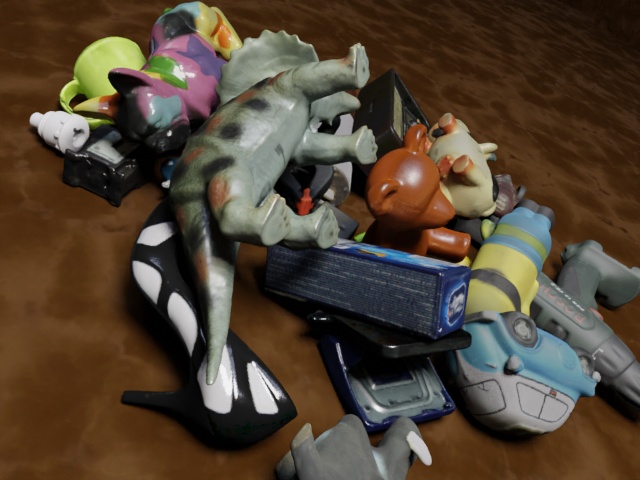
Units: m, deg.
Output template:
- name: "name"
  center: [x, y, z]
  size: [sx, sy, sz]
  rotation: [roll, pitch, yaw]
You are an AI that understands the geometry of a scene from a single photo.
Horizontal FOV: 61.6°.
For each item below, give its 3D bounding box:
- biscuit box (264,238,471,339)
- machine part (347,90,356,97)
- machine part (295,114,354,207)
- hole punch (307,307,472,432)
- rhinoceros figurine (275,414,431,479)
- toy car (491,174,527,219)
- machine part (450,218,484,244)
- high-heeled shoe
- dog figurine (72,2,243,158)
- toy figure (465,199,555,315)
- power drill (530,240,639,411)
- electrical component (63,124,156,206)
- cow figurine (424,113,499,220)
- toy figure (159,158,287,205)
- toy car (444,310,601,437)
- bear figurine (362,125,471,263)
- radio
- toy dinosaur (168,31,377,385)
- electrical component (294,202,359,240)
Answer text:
- name: "biscuit box"
  center: [0.039, 0.037, 0.520]
  size: [0.203, 0.062, 0.059]
  rotation: [13, 13, 37]
- name: "machine part"
  center: [-0.036, -0.231, 0.815]
  size: [0.179, 0.056, 0.179]
  rotation: [-7, 18, 2]
- name: "machine part"
  center: [0.008, -0.120, 0.753]
  size: [0.079, 0.079, 0.243]
  rotation: [19, 39, -7]
- name: "hole punch"
  center: [0.068, 0.115, 0.519]
  size: [0.142, 0.092, 0.116]
  rotation: [-3, 17, -27]
- name: "rhinoceros figurine"
  center: [0.014, 0.193, 0.393]
  size: [0.112, 0.073, 0.190]
  rotation: [37, 40, 17]
- name: "toy car"
  center: [0.281, -0.076, 0.840]
  size: [0.089, 0.053, 0.202]
  rotation: [29, 24, 10]
- name: "machine part"
  center: [0.239, -0.008, 0.777]
  size: [0.084, 0.039, 0.139]
  rotation: [-11, 47, -47]
- name: "high-heeled shoe"
  center: [-0.089, 0.051, 0.479]
  size: [0.145, 0.086, 0.249]
  rotation: [0, 59, 2]
- name: "dog figurine"
  center: [-0.180, -0.190, 0.617]
  size: [0.219, 0.108, 0.191]
  rotation: [-25, 91, -58]
- name: "toy figure"
  center: [0.213, 0.030, 0.624]
  size: [0.082, 0.089, 0.180]
  rotation: [16, 66, 45]
- name: "power drill"
  center: [0.349, 0.093, 0.691]
  size: [0.232, 0.085, 0.207]
  rotation: [39, 48, 22]
- name: "electrical component"
  center: [-0.232, -0.098, 0.625]
  size: [0.075, 0.047, 0.119]
  rotation: [23, 37, -2]
- name: "cow figurine"
  center: [0.188, -0.100, 0.713]
  size: [0.127, 0.085, 0.195]
  rotation: [38, 31, -27]
- name: "toy figure"
  center: [-0.116, -0.050, 0.624]
  size: [0.155, 0.057, 0.064]
  rotation: [24, 32, 7]
- name: "toy car"
  center: [0.194, 0.142, 0.538]
  size: [0.161, 0.109, 0.103]
  rotation: [28, 60, -14]
- name: "bear figurine"
  center: [0.107, -0.018, 0.579]
  size: [0.132, 0.195, 0.120]
  rotation: [28, 64, 10]
- name: "radio"
  center: [0.115, -0.152, 0.808]
  size: [0.131, 0.073, 0.230]
  rotation: [48, 31, -25]
- name: "toy dinosaur"
  center: [-0.066, -0.072, 0.504]
  size: [0.192, 0.131, 0.405]
  rotation: [6, 48, 33]
- name: "electrical component"
  center: [0.000, -0.002, 0.631]
  size: [0.102, 0.045, 0.078]
  rotation: [30, 48, 5]
